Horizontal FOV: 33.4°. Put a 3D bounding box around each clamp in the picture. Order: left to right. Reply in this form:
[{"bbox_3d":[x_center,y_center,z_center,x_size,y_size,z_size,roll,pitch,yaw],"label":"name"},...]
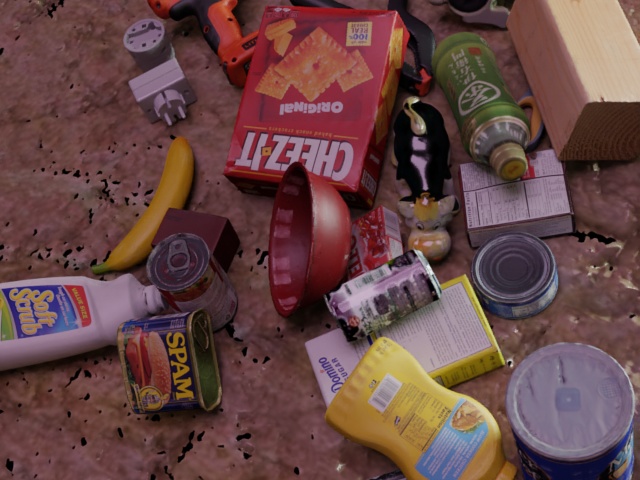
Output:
[{"bbox_3d":[0.066,-0.253,1.274,0.164,0.036,0.210,-16,61,-12],"label":"clamp"}]

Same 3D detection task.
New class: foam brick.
[{"bbox_3d":[-0.136,0.003,1.179,0.078,0.051,0.053,11,61,22],"label":"foam brick"}]

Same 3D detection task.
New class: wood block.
[{"bbox_3d":[0.278,-0.190,1.135,0.090,0.090,0.206,-1,53,-13],"label":"wood block"}]

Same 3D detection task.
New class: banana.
[{"bbox_3d":[-0.190,-0.038,1.229,0.070,0.037,0.197,20,66,26],"label":"banana"}]

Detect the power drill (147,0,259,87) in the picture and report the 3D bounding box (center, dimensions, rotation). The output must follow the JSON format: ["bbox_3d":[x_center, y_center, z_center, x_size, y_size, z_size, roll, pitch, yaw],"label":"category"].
[{"bbox_3d":[-0.101,-0.295,1.335,0.184,0.057,0.188,-35,65,-5],"label":"power drill"}]

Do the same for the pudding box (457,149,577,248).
[{"bbox_3d":[0.205,-0.044,1.116,0.113,0.039,0.090,-10,56,13],"label":"pudding box"}]

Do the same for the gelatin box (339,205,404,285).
[{"bbox_3d":[0.050,0.019,1.108,0.073,0.030,0.089,-32,48,33],"label":"gelatin box"}]

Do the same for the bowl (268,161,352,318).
[{"bbox_3d":[-0.007,0.001,1.103,0.055,0.162,0.162,5,55,-17],"label":"bowl"}]

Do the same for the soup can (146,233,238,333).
[{"bbox_3d":[-0.132,0.047,1.119,0.068,0.102,0.068,-8,57,12],"label":"soup can"}]

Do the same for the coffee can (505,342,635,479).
[{"bbox_3d":[0.217,0.164,0.919,0.103,0.140,0.103,-8,57,12],"label":"coffee can"}]

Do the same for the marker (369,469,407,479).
[{"bbox_3d":[0.044,0.235,1.000,0.121,0.020,0.020,-19,55,4],"label":"marker"}]

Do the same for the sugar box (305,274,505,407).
[{"bbox_3d":[0.082,0.112,1.051,0.176,0.048,0.093,-24,55,5],"label":"sugar box"}]

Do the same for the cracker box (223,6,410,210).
[{"bbox_3d":[-0.003,-0.153,1.197,0.164,0.072,0.213,8,77,21],"label":"cracker box"}]

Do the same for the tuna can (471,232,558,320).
[{"bbox_3d":[0.195,0.035,1.072,0.086,0.033,0.086,-8,57,12],"label":"tuna can"}]

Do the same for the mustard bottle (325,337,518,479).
[{"bbox_3d":[0.106,0.179,0.971,0.192,0.058,0.096,35,71,8],"label":"mustard bottle"}]

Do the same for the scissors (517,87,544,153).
[{"bbox_3d":[0.264,-0.178,1.196,0.096,0.016,0.201,11,63,21],"label":"scissors"}]

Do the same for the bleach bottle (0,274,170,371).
[{"bbox_3d":[-0.285,0.079,1.160,0.251,0.068,0.102,-12,59,11],"label":"bleach bottle"}]

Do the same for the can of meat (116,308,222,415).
[{"bbox_3d":[-0.153,0.125,1.085,0.084,0.057,0.102,-7,95,15],"label":"can of meat"}]
